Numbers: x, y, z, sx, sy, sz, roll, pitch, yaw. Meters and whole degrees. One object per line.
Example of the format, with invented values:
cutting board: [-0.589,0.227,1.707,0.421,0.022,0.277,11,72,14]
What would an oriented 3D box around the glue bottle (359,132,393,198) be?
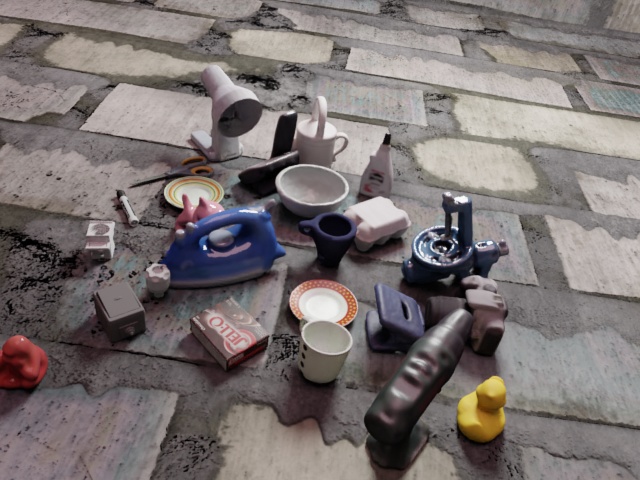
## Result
glue bottle: [0.143,-0.178,1.356,0.078,0.173,0.037,15,39,8]

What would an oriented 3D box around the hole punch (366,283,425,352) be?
hole punch: [0.139,0.138,1.030,0.101,0.091,0.108,4,39,-7]

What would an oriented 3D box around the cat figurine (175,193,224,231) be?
cat figurine: [-0.239,-0.049,1.160,0.127,0.118,0.067,34,45,28]

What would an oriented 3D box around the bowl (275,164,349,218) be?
bowl: [-0.021,-0.099,1.304,0.167,0.075,0.167,6,39,-5]

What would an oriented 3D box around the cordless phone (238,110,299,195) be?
cordless phone: [-0.113,-0.211,1.333,0.094,0.185,0.148,34,44,27]

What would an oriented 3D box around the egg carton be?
egg carton: [0.120,-0.037,1.261,0.151,0.069,0.107,-21,48,-33]

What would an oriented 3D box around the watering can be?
watering can: [-0.017,-0.256,1.403,0.173,0.194,0.100,-13,44,-26]

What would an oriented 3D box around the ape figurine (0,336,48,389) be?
ape figurine: [-0.448,0.178,0.855,0.077,0.092,0.076,33,44,27]

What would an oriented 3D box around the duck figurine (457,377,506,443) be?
duck figurine: [0.264,0.261,0.908,0.077,0.086,0.105,26,41,20]

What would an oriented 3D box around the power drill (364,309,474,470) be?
power drill: [0.136,0.226,0.827,0.075,0.208,0.230,29,43,23]

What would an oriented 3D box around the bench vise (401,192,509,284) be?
bench vise: [0.276,-0.008,1.137,0.208,0.220,0.121,-12,43,-25]

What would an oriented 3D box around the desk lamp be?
desk lamp: [-0.237,-0.302,1.397,0.118,0.213,0.202,-20,47,-31]

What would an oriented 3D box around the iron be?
iron: [-0.194,0.002,1.088,0.259,0.141,0.118,-15,45,-28]

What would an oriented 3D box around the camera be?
camera: [0.268,0.126,1.065,0.137,0.101,0.143,8,39,-2]

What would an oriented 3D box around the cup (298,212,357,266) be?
cup: [0.011,0.004,1.166,0.118,0.095,0.091,7,39,-3]
